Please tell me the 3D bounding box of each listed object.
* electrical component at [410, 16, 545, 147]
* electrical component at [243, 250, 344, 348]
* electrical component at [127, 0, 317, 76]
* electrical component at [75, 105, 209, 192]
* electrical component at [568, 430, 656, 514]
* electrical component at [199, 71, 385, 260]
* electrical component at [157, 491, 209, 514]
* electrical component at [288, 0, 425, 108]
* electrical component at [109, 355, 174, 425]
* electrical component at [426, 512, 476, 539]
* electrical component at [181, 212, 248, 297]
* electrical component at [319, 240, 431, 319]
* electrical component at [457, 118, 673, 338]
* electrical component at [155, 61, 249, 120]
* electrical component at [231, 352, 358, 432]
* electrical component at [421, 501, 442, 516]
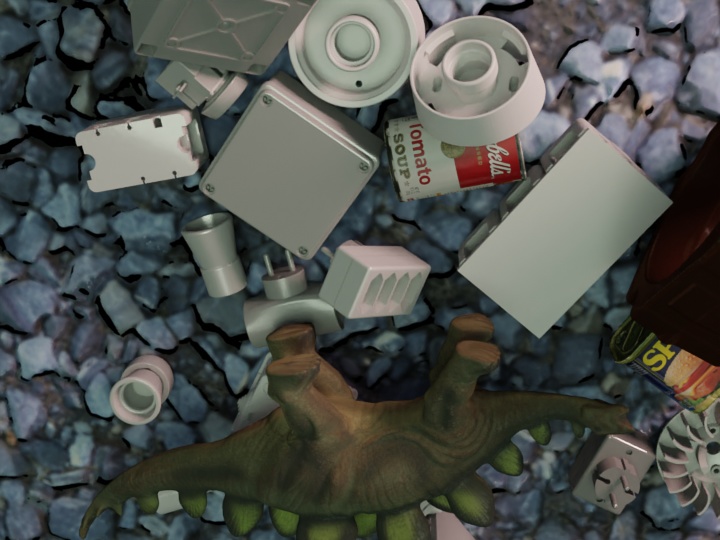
[{"bbox_3d":[0.087,-0.139,0.806,0.099,0.064,0.099,-7,65,14],"label":"electrical component"},{"bbox_3d":[-0.060,0.021,0.906,0.077,0.043,0.079,-12,106,8],"label":"electrical component"},{"bbox_3d":[-0.101,-0.200,0.785,0.109,0.056,0.109,4,153,-30],"label":"electrical component"},{"bbox_3d":[-0.173,-0.100,0.868,0.089,0.055,0.050,-9,107,8],"label":"electrical component"},{"bbox_3d":[0.217,0.176,0.919,0.047,0.076,0.065,25,108,-4],"label":"electrical component"},{"bbox_3d":[-0.054,-0.083,0.860,0.109,0.056,0.108,34,116,-7],"label":"electrical component"},{"bbox_3d":[-0.156,0.193,0.972,0.078,0.040,0.040,-18,106,10],"label":"electrical component"},{"bbox_3d":[-0.004,-0.176,0.828,0.108,0.060,0.108,1,109,4],"label":"electrical component"},{"bbox_3d":[-0.189,0.103,0.937,0.045,0.055,0.045,1,108,4],"label":"electrical component"},{"bbox_3d":[0.068,0.276,0.924,0.062,0.150,0.089,-37,102,13],"label":"electrical component"},{"bbox_3d":[-0.119,-0.010,0.902,0.044,0.044,0.065,-13,112,8],"label":"electrical component"},{"bbox_3d":[0.000,0.000,0.884,0.076,0.083,0.047,35,112,33],"label":"electrical component"},{"bbox_3d":[0.160,-0.035,0.862,0.089,0.061,0.150,39,107,-9],"label":"electrical component"},{"bbox_3d":[-0.122,-0.152,0.849,0.055,0.066,0.048,41,142,-17],"label":"electrical component"},{"bbox_3d":[-0.060,0.133,0.940,0.100,0.048,0.099,25,109,-5],"label":"electrical component"},{"bbox_3d":[0.035,0.177,0.941,0.096,0.061,0.061,40,107,-9],"label":"electrical component"}]
